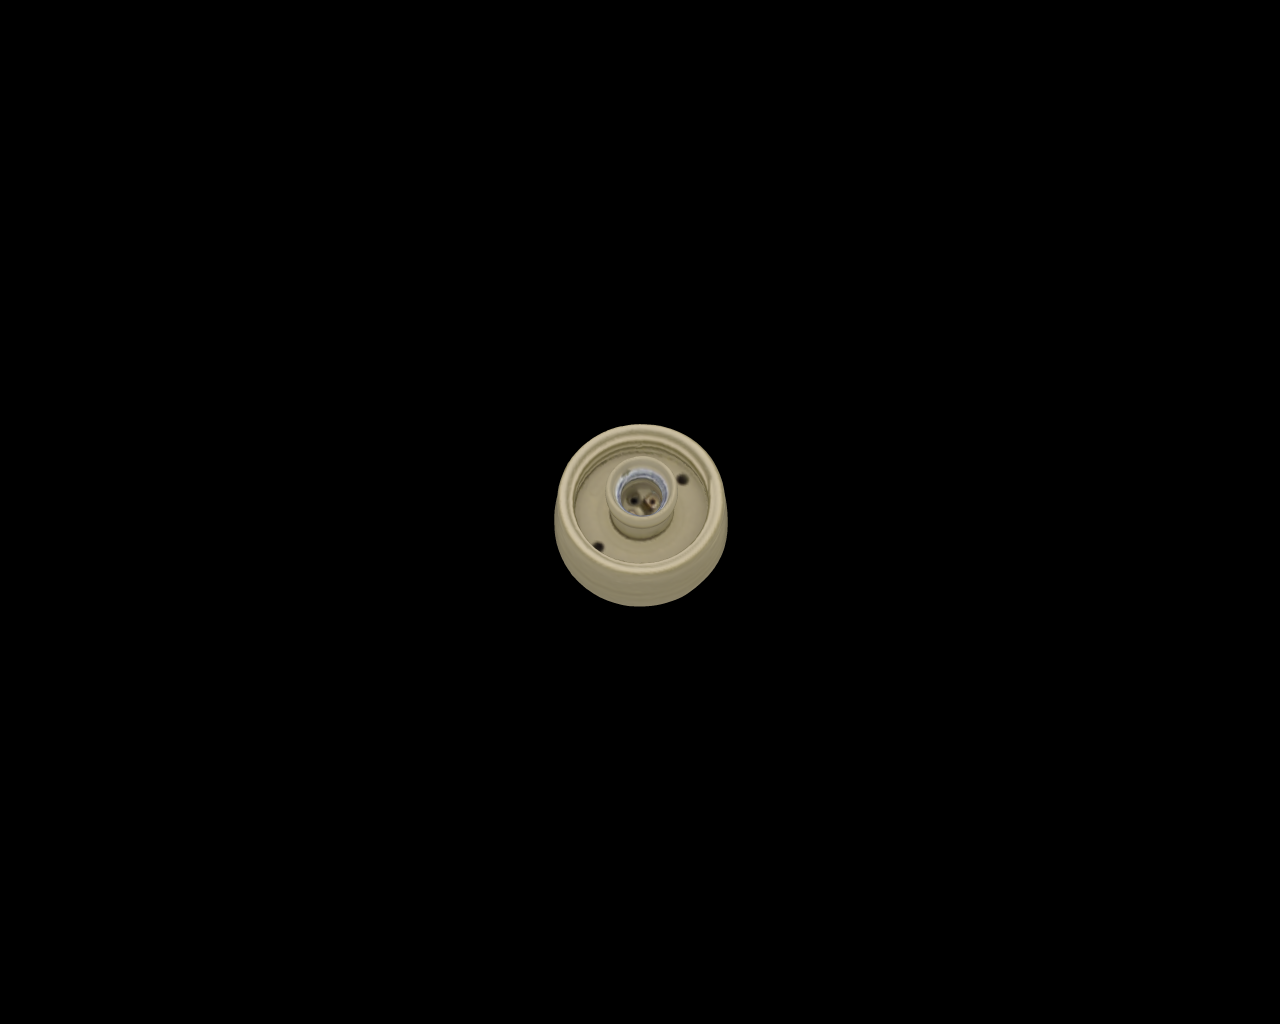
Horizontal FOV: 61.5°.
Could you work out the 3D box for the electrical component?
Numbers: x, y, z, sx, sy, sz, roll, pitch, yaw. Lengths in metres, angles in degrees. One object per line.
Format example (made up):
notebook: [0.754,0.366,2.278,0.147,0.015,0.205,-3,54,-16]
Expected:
electrical component: [0.001,-0.003,0.650,0.108,0.108,0.060,0,-24,0]
